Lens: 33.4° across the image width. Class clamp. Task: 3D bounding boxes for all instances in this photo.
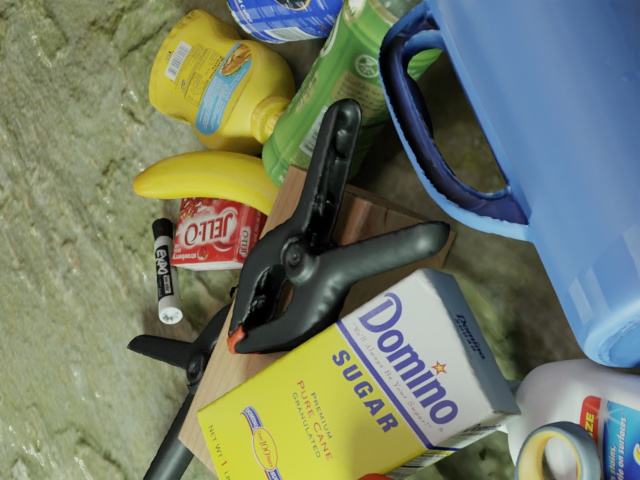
[{"bbox_3d":[-0.004,0.001,0.645,0.172,0.039,0.120,-42,50,29],"label":"clamp"},{"bbox_3d":[-0.090,0.102,0.844,0.210,0.036,0.164,-42,44,27],"label":"clamp"}]

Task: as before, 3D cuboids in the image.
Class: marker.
[{"bbox_3d":[-0.131,0.023,0.911,0.020,0.020,0.121,-47,34,26],"label":"marker"}]

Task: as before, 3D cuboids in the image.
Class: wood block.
[{"bbox_3d":[-0.004,0.066,0.722,0.090,0.090,0.206,29,99,48],"label":"wood block"}]

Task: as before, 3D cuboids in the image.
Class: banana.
[{"bbox_3d":[-0.060,-0.033,0.819,0.198,0.037,0.069,27,84,28],"label":"banana"}]

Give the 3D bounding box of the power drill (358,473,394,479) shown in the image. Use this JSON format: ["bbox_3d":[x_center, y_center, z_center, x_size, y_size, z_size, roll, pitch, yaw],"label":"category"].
[{"bbox_3d":[0.067,0.224,0.551,0.185,0.057,0.187,13,123,40],"label":"power drill"}]

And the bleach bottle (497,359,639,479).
[{"bbox_3d":[0.177,0.125,0.527,0.251,0.067,0.102,17,97,52],"label":"bleach bottle"}]

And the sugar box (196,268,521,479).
[{"bbox_3d":[0.017,0.099,0.612,0.176,0.048,0.093,-36,63,24],"label":"sugar box"}]

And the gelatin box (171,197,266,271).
[{"bbox_3d":[-0.082,-0.014,0.879,0.089,0.030,0.073,-4,75,47],"label":"gelatin box"}]

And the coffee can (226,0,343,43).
[{"bbox_3d":[0.008,-0.201,0.789,0.141,0.102,0.103,7,82,49],"label":"coffee can"}]

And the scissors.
[{"bbox_3d":[0.101,0.151,0.584,0.202,0.016,0.096,-23,77,59],"label":"scissors"}]

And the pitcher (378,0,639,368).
[{"bbox_3d":[0.142,-0.057,0.573,0.149,0.144,0.243,-44,51,42],"label":"pitcher"}]

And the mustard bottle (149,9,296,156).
[{"bbox_3d":[-0.071,-0.121,0.882,0.192,0.058,0.096,38,102,47],"label":"mustard bottle"}]
